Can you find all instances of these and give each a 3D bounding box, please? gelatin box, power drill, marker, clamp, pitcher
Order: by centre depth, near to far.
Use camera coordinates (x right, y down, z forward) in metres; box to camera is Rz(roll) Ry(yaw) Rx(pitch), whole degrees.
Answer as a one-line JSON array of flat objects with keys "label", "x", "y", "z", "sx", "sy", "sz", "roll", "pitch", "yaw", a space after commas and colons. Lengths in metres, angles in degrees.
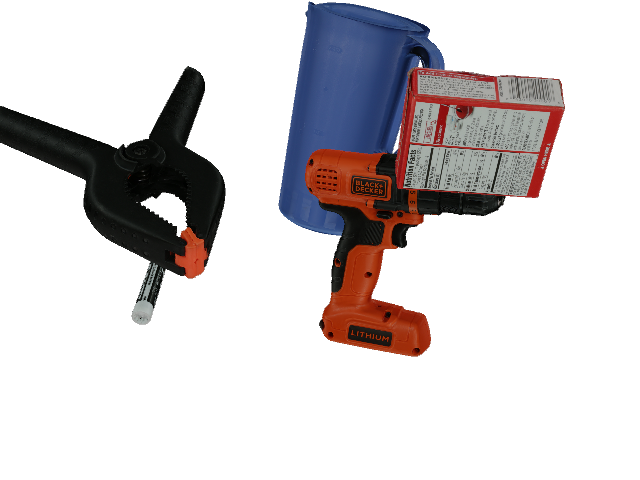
[{"label": "gelatin box", "x": 0.091, "y": -0.063, "z": 0.628, "sx": 0.089, "sy": 0.030, "sz": 0.073, "roll": 5, "pitch": -42, "yaw": 0}, {"label": "clamp", "x": -0.117, "y": -0.054, "z": 0.739, "sx": 0.164, "sy": 0.036, "sz": 0.210, "roll": -22, "pitch": 48, "yaw": -26}, {"label": "power drill", "x": 0.073, "y": 0.010, "z": 0.994, "sx": 0.185, "sy": 0.188, "sz": 0.057, "roll": 9, "pitch": 20, "yaw": 17}, {"label": "marker", "x": -0.167, "y": 0.037, "z": 1.071, "sx": 0.020, "sy": 0.020, "sz": 0.121, "roll": 0, "pitch": 39, "yaw": 7}, {"label": "pitcher", "x": 0.036, "y": -0.130, "z": 1.162, "sx": 0.145, "sy": 0.243, "sz": 0.149, "roll": 10, "pitch": 19, "yaw": -8}]
